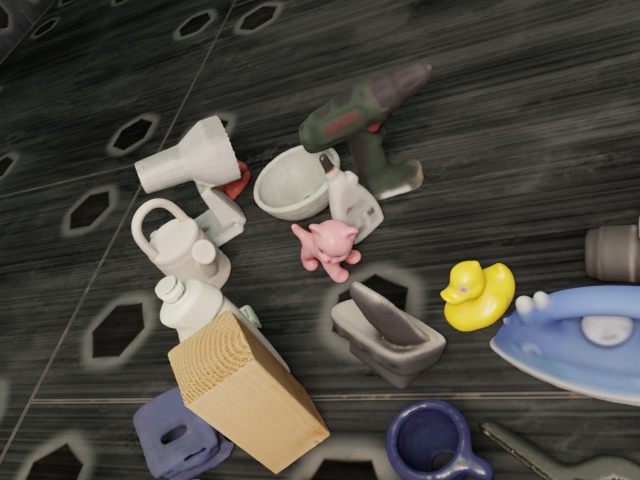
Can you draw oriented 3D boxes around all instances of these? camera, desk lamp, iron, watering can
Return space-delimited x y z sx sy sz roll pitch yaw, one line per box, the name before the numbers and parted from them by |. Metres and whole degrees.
camera | 0.390 -0.003 0.677 0.136 0.101 0.143 -1 52 31
desk lamp | -0.218 -0.095 1.041 0.203 0.214 0.117 -34 43 -1
iron | 0.299 0.092 0.614 0.257 0.142 0.119 -1 51 30
watering can | -0.236 0.009 0.971 0.172 0.195 0.101 -5 50 28

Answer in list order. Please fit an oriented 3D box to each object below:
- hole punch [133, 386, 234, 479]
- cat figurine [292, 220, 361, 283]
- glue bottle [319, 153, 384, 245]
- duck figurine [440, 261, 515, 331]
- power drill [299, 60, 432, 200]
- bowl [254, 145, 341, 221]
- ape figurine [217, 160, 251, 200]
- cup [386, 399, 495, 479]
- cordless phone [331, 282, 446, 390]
hole punch | -0.189 0.266 0.785 0.108 0.091 0.101 -30 43 3
cat figurine | 0.008 0.003 0.887 0.127 0.118 0.067 18 62 40
glue bottle | 0.039 -0.071 0.895 0.078 0.174 0.037 -41 43 -8
duck figurine | 0.201 0.059 0.744 0.104 0.086 0.077 -37 43 -4
power drill | 0.093 -0.167 0.924 0.229 0.209 0.075 -16 45 18
bowl | -0.030 -0.091 1.028 0.167 0.075 0.167 -16 45 18
ape figurine | -0.185 -0.139 1.152 0.077 0.092 0.076 -20 44 14
cup | 0.138 0.236 0.614 0.117 0.095 0.092 15 61 39
cordless phone | 0.067 0.092 0.721 0.147 0.186 0.094 25 67 43
